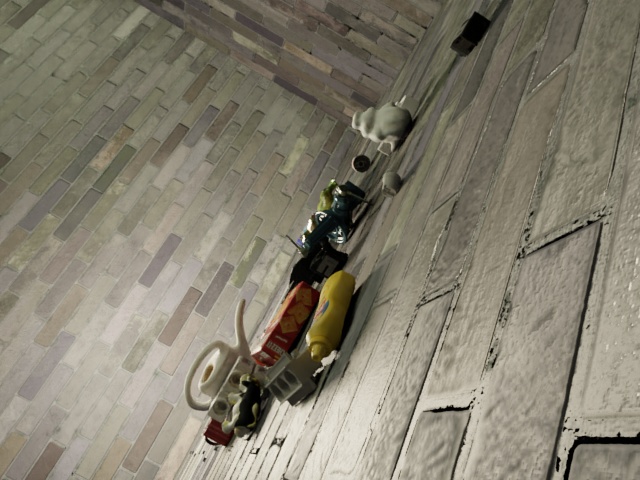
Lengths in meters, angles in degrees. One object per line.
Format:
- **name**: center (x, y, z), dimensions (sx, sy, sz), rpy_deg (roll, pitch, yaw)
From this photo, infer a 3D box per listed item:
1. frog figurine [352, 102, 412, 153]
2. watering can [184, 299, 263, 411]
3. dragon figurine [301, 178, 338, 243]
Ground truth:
- **frog figurine**: center (0.180, -0.343, 1.487), dimensions (0.139, 0.159, 0.121), rpy_deg (-61, 6, -14)
- **watering can**: center (-0.261, 0.373, 1.576), dimensions (0.351, 0.222, 0.104), rpy_deg (-58, 26, -13)
- **dragon figurine**: center (0.006, -0.092, 1.821), dimensions (0.242, 0.122, 0.411), rpy_deg (-49, 1, 2)
